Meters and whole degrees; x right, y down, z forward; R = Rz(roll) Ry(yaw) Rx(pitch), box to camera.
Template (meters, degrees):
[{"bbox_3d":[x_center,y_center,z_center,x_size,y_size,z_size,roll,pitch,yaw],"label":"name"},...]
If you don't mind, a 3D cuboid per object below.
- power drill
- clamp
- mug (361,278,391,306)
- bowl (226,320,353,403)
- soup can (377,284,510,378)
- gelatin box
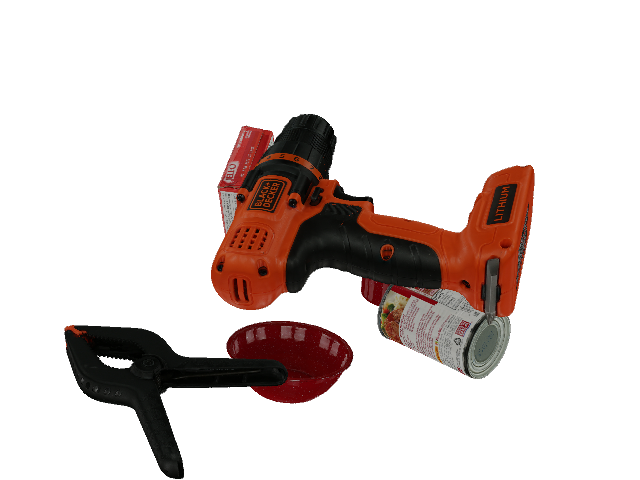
[{"bbox_3d":[0.039,-0.019,0.686,0.188,0.057,0.184,5,41,15],"label":"power drill"},{"bbox_3d":[-0.146,0.123,0.978,0.210,0.036,0.164,26,38,31],"label":"clamp"},{"bbox_3d":[0.109,0.044,1.448,0.117,0.081,0.093,18,26,28],"label":"mug"},{"bbox_3d":[-0.041,0.161,1.362,0.162,0.055,0.162,5,21,-2],"label":"bowl"},{"bbox_3d":[0.112,0.076,0.967,0.102,0.068,0.068,23,15,38],"label":"soup can"},{"bbox_3d":[-0.058,-0.037,0.880,0.030,0.073,0.089,8,-41,11],"label":"gelatin box"}]
